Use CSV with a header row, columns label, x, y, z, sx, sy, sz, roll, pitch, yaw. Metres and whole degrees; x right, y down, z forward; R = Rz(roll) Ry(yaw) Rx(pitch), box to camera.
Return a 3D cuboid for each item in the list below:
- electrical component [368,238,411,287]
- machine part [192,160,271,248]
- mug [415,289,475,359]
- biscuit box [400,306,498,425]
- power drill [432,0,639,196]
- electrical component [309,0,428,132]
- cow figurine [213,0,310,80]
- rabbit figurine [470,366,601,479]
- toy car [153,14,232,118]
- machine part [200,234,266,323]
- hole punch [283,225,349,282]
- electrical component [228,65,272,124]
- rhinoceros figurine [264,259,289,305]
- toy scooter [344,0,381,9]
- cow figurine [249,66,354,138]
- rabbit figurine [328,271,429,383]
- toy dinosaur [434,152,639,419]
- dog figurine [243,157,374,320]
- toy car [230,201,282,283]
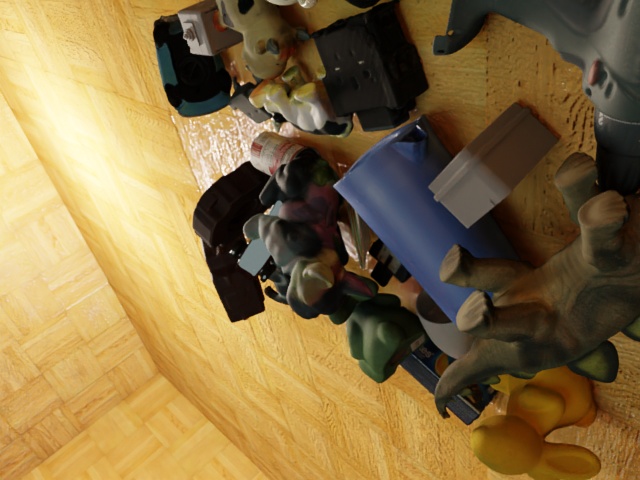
label,x,y,z,sx,sy,sz,roll,pitch,yaw
electrical component,0.114,0.023,0.789,0.075,0.048,0.119,42,150,20
machine part,-0.147,-0.061,0.957,0.056,0.179,0.179,44,150,13
mug,0.198,0.121,0.755,0.110,0.081,0.107,18,148,41
biscuit box,0.185,0.200,0.870,0.203,0.059,0.062,41,150,20
power drill,0.197,-0.158,0.442,0.207,0.086,0.231,39,149,32
electrical component,0.058,-0.194,0.624,0.115,0.058,0.134,7,127,55
cow figurine,-0.085,-0.304,0.690,0.127,0.085,0.194,20,134,48
rabbit figurine,0.262,0.233,0.679,0.162,0.173,0.122,53,147,9
toy car,-0.216,-0.283,0.882,0.103,0.109,0.161,24,135,68
machine part,-0.184,0.056,1.142,0.202,0.087,0.200,-118,10,-48
hole punch,-0.017,0.006,0.887,0.092,0.142,0.115,43,-151,-83
electrical component,-0.104,-0.225,0.842,0.078,0.045,0.102,32,161,-23
rhinoceros figurine,-0.070,0.060,1.071,0.112,0.073,0.190,32,145,35
toy scooter,0.024,-0.325,0.511,0.184,0.075,0.135,42,126,-2
cow figurine,-0.025,-0.185,0.746,0.168,0.068,0.098,17,152,50
rabbit figurine,0.060,0.113,0.808,0.170,0.121,0.159,44,180,28
toy dinosaur,0.219,0.070,0.515,0.198,0.105,0.471,24,137,-16
dog figurine,-0.002,-0.002,0.730,0.108,0.191,0.219,24,-170,-38
toy car,-0.087,-0.010,0.962,0.089,0.053,0.202,35,117,2
